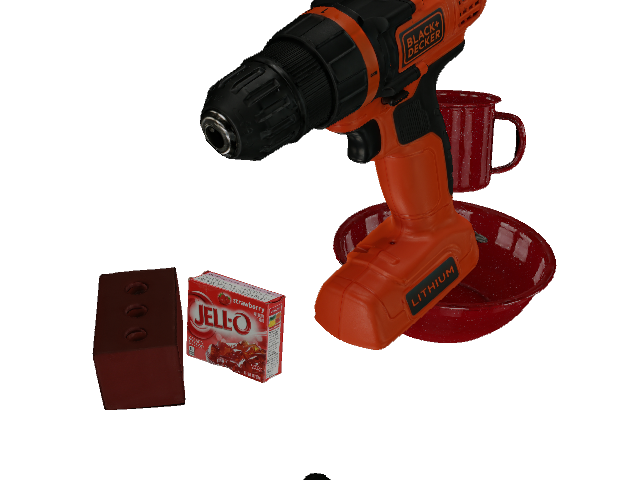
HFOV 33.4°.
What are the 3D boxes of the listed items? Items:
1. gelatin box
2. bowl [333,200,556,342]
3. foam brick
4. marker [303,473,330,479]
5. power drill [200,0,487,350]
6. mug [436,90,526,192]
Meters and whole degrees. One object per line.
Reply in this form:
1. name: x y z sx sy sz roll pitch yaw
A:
1. gelatin box: -0.074 0.073 0.914 0.089 0.073 0.030 16 22 31
2. bowl: 0.089 0.028 0.788 0.162 0.055 0.162 2 29 -1
3. foam brick: -0.116 0.063 0.688 0.053 0.051 0.078 -5 38 -5
4. marker: -0.029 0.137 0.480 0.020 0.020 0.120 0 16 33
5. power drill: 0.024 -0.037 0.547 0.057 0.187 0.184 26 49 36
6. mug: 0.128 -0.090 0.972 0.117 0.081 0.093 4 16 12
